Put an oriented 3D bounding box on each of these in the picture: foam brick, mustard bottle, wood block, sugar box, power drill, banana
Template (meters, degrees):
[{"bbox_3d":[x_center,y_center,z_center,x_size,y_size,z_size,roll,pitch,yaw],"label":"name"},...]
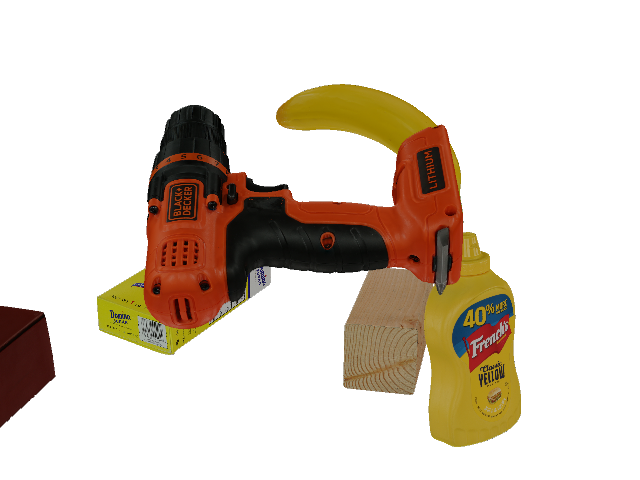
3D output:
[{"bbox_3d":[-0.222,0.084,0.709,0.053,0.051,0.078,7,29,23],"label":"foam brick"},{"bbox_3d":[0.139,0.086,0.983,0.096,0.191,0.058,-15,17,-33],"label":"mustard bottle"},{"bbox_3d":[0.092,0.112,1.388,0.091,0.090,0.206,4,19,10],"label":"wood block"},{"bbox_3d":[-0.136,0.050,1.096,0.093,0.048,0.175,16,32,26],"label":"sugar box"},{"bbox_3d":[-0.013,-0.026,0.650,0.187,0.057,0.184,-5,44,2],"label":"power drill"},{"bbox_3d":[0.040,-0.085,0.839,0.198,0.070,0.037,34,22,33],"label":"banana"}]
